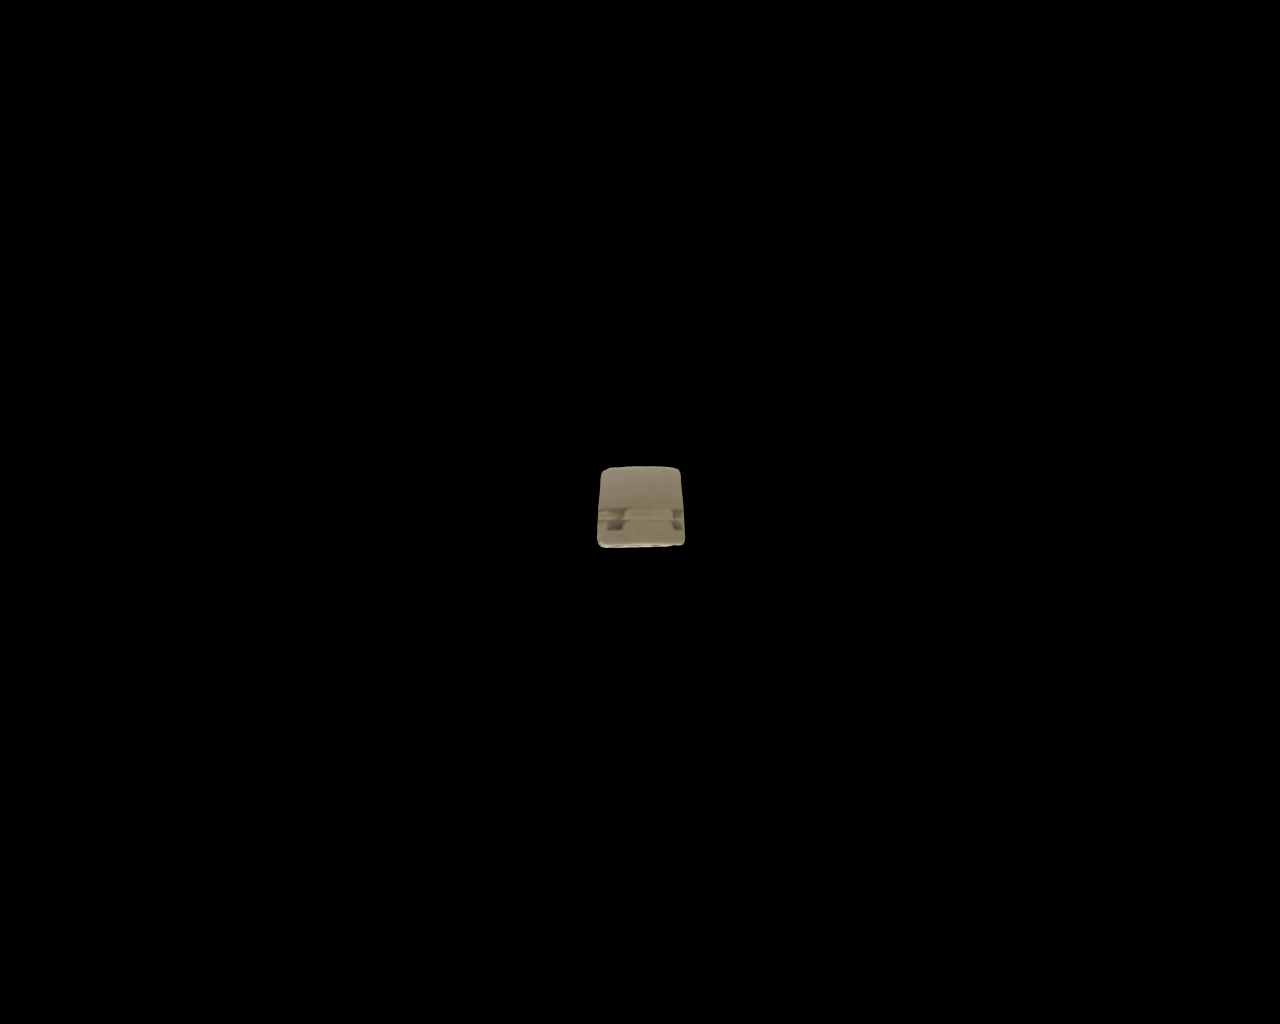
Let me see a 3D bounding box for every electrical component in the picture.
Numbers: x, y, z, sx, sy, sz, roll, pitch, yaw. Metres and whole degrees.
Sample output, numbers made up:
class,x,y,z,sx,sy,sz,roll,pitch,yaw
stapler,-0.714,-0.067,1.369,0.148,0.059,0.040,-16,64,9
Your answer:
class,x,y,z,sx,sy,sz,roll,pitch,yaw
electrical component,0.001,-0.003,0.650,0.055,0.047,0.055,0,-4,0
